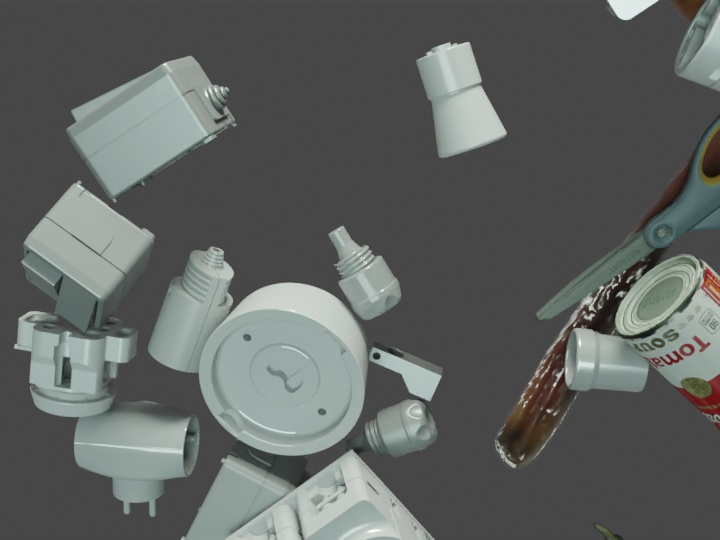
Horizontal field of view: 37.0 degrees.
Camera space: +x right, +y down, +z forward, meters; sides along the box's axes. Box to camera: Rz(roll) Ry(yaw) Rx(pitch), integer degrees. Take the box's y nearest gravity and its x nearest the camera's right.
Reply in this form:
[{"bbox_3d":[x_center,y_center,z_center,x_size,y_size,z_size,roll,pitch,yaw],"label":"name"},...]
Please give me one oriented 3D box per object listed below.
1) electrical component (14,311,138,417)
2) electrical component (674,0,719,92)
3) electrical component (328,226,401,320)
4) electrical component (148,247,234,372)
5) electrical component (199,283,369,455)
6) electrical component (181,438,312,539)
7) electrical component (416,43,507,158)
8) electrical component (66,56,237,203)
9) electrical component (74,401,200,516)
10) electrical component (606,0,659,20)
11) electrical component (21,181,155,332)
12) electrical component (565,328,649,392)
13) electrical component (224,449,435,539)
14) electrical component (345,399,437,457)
[{"bbox_3d":[-0.194,0.064,0.733,0.078,0.058,0.057,9,104,5],"label":"electrical component"},{"bbox_3d":[0.219,-0.130,0.628,0.047,0.055,0.055,24,107,-3],"label":"electrical component"},{"bbox_3d":[0.000,0.000,0.702,0.035,0.035,0.061,-30,97,14],"label":"electrical component"},{"bbox_3d":[-0.109,0.023,0.718,0.043,0.043,0.081,22,107,1],"label":"electrical component"},{"bbox_3d":[-0.045,0.060,0.708,0.108,0.060,0.108,4,115,9],"label":"electrical component"},{"bbox_3d":[-0.080,0.168,0.744,0.061,0.061,0.096,27,107,-1],"label":"electrical component"},{"bbox_3d":[0.060,-0.107,0.662,0.044,0.044,0.065,-17,98,12],"label":"electrical component"},{"bbox_3d":[-0.127,-0.096,0.678,0.096,0.061,0.061,-30,99,14],"label":"electrical component"},{"bbox_3d":[-0.155,0.136,0.754,0.077,0.044,0.079,4,106,6],"label":"electrical component"},{"bbox_3d":[0.175,-0.188,0.616,0.089,0.055,0.050,-33,99,14],"label":"electrical component"},{"bbox_3d":[-0.179,-0.003,0.696,0.062,0.096,0.061,36,68,-3],"label":"electrical component"},{"bbox_3d":[0.159,0.060,0.696,0.046,0.040,0.040,6,106,0],"label":"electrical component"},{"bbox_3d":[0.011,0.223,0.713,0.105,0.060,0.186,-36,116,6],"label":"electrical component"},{"bbox_3d":[0.019,0.111,0.730,0.061,0.035,0.035,-22,101,15],"label":"electrical component"}]
